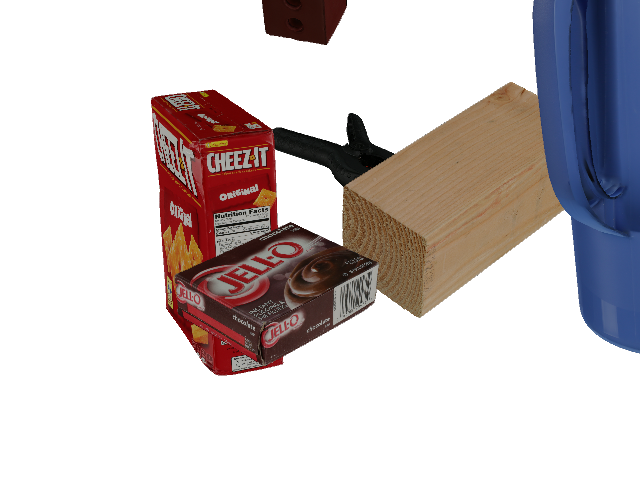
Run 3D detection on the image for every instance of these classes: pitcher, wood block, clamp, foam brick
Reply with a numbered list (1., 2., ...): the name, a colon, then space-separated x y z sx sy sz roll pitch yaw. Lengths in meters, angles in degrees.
1. pitcher: 0.181 -0.061 0.560 0.149 0.243 0.145 -5 22 5
2. wood block: 0.122 -0.038 0.890 0.205 0.090 0.091 -33 51 -30
3. clamp: 0.026 -0.087 1.133 0.120 0.039 0.172 -15 36 -23
4. foam brick: -0.013 -0.196 0.806 0.053 0.051 0.078 13 -35 14

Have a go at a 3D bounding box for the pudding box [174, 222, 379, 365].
1. pudding box: -0.029 0.033 0.733 0.090 0.039 0.113 26 36 38

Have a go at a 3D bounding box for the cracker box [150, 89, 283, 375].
1. cracker box: -0.095 -0.010 0.945 0.072 0.214 0.164 -10 22 -20
